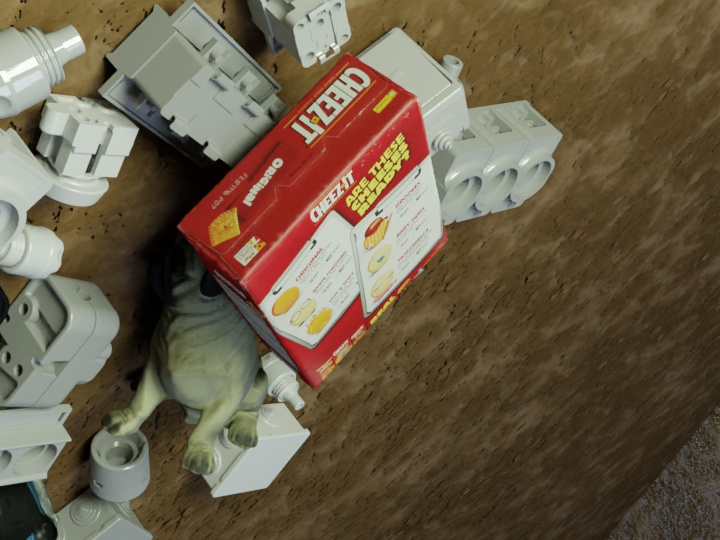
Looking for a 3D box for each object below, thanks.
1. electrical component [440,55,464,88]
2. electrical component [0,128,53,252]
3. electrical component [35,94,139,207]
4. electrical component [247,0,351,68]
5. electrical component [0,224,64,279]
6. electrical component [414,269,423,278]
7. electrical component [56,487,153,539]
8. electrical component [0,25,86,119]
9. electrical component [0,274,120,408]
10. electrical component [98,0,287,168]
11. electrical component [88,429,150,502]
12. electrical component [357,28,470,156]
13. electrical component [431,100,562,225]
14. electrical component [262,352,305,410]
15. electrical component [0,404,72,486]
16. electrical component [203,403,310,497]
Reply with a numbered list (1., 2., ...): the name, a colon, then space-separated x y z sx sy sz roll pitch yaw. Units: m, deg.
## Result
1. electrical component: 0.064 -0.143 0.872 0.043 0.043 0.062 -16 143 -41
2. electrical component: -0.230 -0.041 0.619 0.089 0.055 0.050 -42 154 1
3. electrical component: -0.172 -0.073 0.661 0.066 0.048 0.055 -3 127 -52
4. electrical component: -0.040 -0.166 0.677 0.042 0.063 0.081 -35 153 -10
5. electrical component: -0.223 -0.014 0.693 0.035 0.035 0.061 -49 150 15
6. electrical component: 0.000 0.000 0.940 0.079 0.063 0.121 -18 163 -39
7. electrical component: -0.261 0.257 1.033 0.100 0.048 0.099 -38 153 -8
8. electrical component: -0.182 -0.113 0.589 0.062 0.043 0.043 -33 152 -20
9. electrical component: -0.222 0.052 0.773 0.095 0.053 0.059 -49 153 14
10. electrical component: -0.097 -0.108 0.688 0.079 0.063 0.121 -44 153 5
11. electrical component: -0.215 0.171 0.960 0.055 0.055 0.047 -24 145 -32
12. electrical component: 0.036 -0.125 0.801 0.062 0.096 0.061 -38 153 -8
13. electrical component: 0.106 -0.094 0.981 0.150 0.061 0.089 -15 143 -42
14. electrical component: -0.076 0.110 1.045 0.035 0.061 0.035 -32 152 -20
15. electrical component: -0.284 0.122 0.784 0.121 0.063 0.078 2 130 -54
16. electrical component: -0.114 0.185 1.119 0.099 0.048 0.100 -52 151 20
